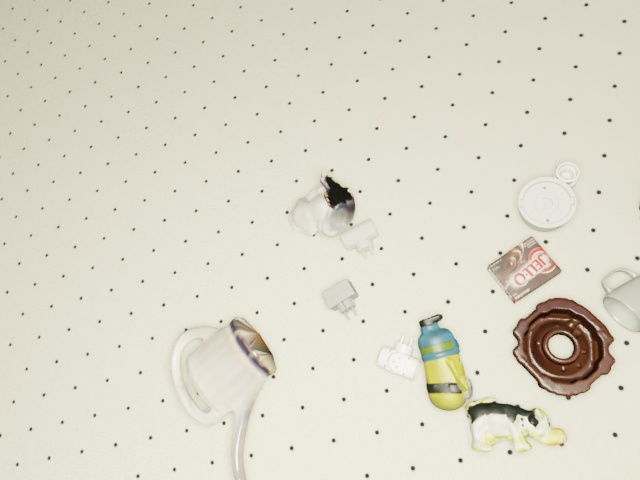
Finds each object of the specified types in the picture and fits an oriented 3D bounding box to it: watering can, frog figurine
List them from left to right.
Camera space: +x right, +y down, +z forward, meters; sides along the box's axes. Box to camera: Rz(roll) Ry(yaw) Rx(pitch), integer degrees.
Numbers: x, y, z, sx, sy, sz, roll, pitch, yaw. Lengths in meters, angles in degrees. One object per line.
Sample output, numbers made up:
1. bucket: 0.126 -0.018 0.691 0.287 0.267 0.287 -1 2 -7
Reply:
1. watering can: -0.186 0.317 1.106 0.224 0.352 0.102 -40 -25 1
2. frog figurine: 0.004 -0.060 1.189 0.123 0.140 0.156 1 -40 -40
